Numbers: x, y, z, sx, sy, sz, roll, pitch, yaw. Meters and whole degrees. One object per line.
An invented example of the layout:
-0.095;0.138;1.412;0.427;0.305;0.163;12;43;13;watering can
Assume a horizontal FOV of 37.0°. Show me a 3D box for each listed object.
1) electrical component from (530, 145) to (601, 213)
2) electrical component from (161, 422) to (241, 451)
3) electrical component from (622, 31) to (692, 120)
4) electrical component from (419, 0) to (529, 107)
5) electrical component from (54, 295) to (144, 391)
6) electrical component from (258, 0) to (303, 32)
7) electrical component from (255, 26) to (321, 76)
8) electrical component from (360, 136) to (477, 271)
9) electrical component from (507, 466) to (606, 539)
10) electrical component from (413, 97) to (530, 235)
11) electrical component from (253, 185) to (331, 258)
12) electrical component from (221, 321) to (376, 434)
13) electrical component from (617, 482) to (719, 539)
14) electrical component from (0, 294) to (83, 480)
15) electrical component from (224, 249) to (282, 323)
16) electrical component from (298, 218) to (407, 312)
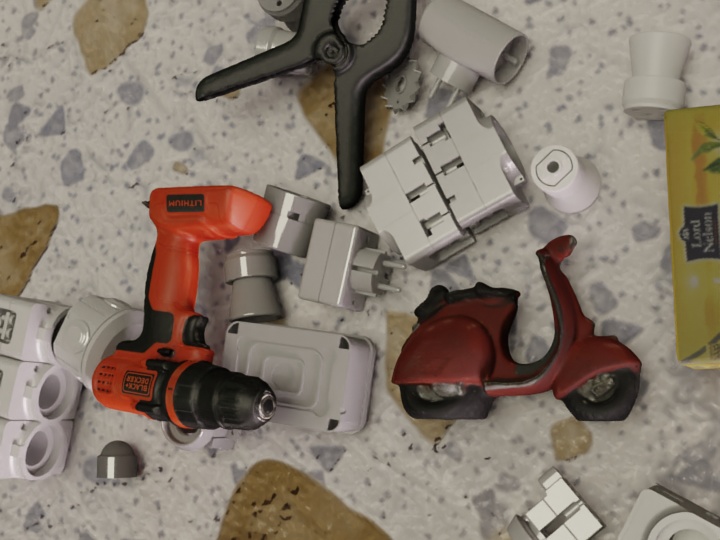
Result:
0.149;-0.069;0.791;0.044;0.065;0.044;-3;82;23;electrical component
-0.132;0.125;0.890;0.066;0.055;0.048;19;90;24;electrical component
0.216;-0.141;0.784;0.045;0.045;0.055;6;86;24;electrical component
0.080;-0.165;0.845;0.077;0.043;0.079;36;107;28;electrical component
-0.217;0.063;0.922;0.051;0.080;0.080;27;94;29;electrical component
-0.057;-0.228;0.905;0.045;0.055;0.045;-3;82;23;electrical component
-0.060;-0.184;0.910;0.046;0.040;0.040;12;88;19;electrical component
0.042;-0.049;0.842;0.056;0.050;0.089;-31;72;16;electrical component
0.140;0.185;0.773;0.055;0.048;0.066;-42;70;5;electrical component
0.090;-0.082;0.826;0.056;0.050;0.089;-29;73;17;electrical component
-0.057;-0.039;0.882;0.055;0.055;0.047;21;95;24;electrical component
-0.049;0.085;0.859;0.113;0.057;0.078;6;85;24;electrical component
0.204;0.233;0.730;0.089;0.062;0.150;27;94;24;electrical component
-0.290;0.102;0.941;0.062;0.089;0.150;11;87;24;electrical component
-0.089;0.014;0.893;0.045;0.045;0.055;-11;79;21;electrical component
0.000;0.000;0.855;0.077;0.047;0.065;12;87;24;electrical component
